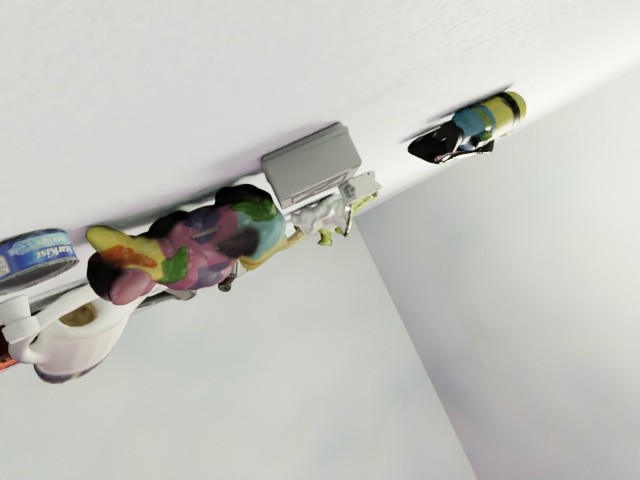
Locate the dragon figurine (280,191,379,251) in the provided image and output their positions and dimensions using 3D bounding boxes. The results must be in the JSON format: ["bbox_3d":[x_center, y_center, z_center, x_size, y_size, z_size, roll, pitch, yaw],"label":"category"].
[{"bbox_3d":[0.039,-0.084,1.538,0.415,0.123,0.238,-26,162,-46],"label":"dragon figurine"}]

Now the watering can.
[{"bbox_3d":[-0.386,0.134,0.934,0.352,0.105,0.220,-29,160,-50],"label":"watering can"}]

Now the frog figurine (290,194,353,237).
[{"bbox_3d":[0.004,-0.069,1.367,0.159,0.122,0.138,11,-174,-2],"label":"frog figurine"}]
